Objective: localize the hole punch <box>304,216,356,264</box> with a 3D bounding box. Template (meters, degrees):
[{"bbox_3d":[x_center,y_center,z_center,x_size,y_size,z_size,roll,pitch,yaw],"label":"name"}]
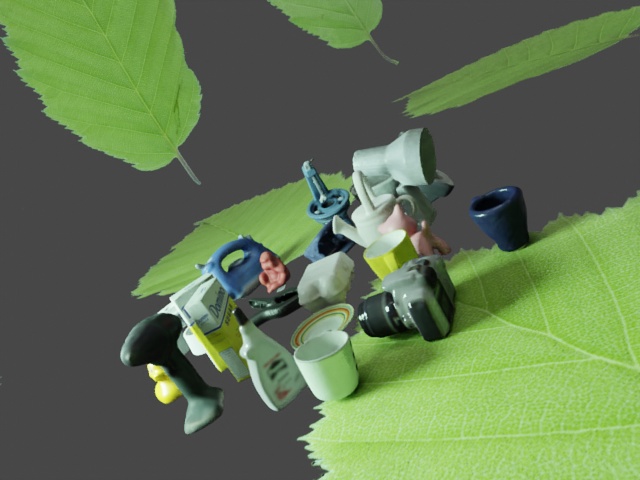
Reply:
[{"bbox_3d":[0.013,0.005,1.376,0.100,0.091,0.109,-12,24,48],"label":"hole punch"}]

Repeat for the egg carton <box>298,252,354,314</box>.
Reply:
[{"bbox_3d":[0.016,0.085,1.166,0.107,0.069,0.150,-24,17,20],"label":"egg carton"}]

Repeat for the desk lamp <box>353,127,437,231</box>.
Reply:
[{"bbox_3d":[0.176,-0.121,1.247,0.202,0.214,0.118,-19,20,33],"label":"desk lamp"}]

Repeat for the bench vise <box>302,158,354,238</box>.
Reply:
[{"bbox_3d":[-0.003,-0.111,1.519,0.122,0.220,0.206,-36,17,-20],"label":"bench vise"}]

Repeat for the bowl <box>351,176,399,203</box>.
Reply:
[{"bbox_3d":[0.173,-0.139,1.559,0.167,0.075,0.167,-28,16,9],"label":"bowl"}]

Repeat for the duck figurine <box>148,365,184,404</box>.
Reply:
[{"bbox_3d":[-0.311,0.269,1.155,0.077,0.086,0.104,-31,16,-2],"label":"duck figurine"}]

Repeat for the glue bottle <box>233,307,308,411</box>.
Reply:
[{"bbox_3d":[-0.087,0.176,0.885,0.078,0.173,0.037,-41,19,-32],"label":"glue bottle"}]

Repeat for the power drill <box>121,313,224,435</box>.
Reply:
[{"bbox_3d":[-0.249,0.219,0.974,0.075,0.209,0.229,-30,16,-1],"label":"power drill"}]

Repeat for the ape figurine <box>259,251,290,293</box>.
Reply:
[{"bbox_3d":[-0.117,0.070,1.403,0.077,0.092,0.076,-14,22,43],"label":"ape figurine"}]

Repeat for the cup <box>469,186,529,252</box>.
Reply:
[{"bbox_3d":[0.303,-0.031,0.968,0.092,0.095,0.117,-33,16,-9],"label":"cup"}]

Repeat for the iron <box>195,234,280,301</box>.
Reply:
[{"bbox_3d":[-0.216,0.061,1.514,0.118,0.141,0.259,-15,22,42],"label":"iron"}]

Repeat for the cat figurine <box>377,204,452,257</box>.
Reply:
[{"bbox_3d":[0.173,-0.013,1.099,0.067,0.118,0.127,-37,18,-24],"label":"cat figurine"}]

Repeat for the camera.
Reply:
[{"bbox_3d":[0.130,0.090,0.896,0.136,0.101,0.143,-22,18,26],"label":"camera"}]

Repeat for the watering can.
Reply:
[{"bbox_3d":[0.110,-0.052,1.190,0.173,0.194,0.100,-31,16,-4],"label":"watering can"}]

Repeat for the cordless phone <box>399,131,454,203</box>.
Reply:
[{"bbox_3d":[0.244,-0.190,1.388,0.094,0.185,0.147,-28,16,9],"label":"cordless phone"}]
